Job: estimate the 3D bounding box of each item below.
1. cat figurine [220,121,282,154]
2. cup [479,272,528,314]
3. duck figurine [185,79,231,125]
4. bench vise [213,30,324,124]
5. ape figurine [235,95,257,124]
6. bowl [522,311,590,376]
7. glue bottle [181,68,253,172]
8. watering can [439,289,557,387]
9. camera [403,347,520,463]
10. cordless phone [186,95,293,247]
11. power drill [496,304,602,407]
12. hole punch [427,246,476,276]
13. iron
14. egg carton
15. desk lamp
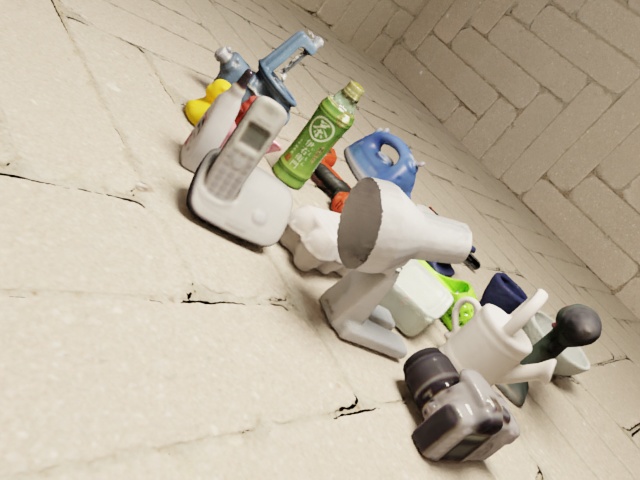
[{"bbox_3d":[-0.126,-0.175,0.950,0.127,0.117,0.067,50,24,23],"label":"cat figurine"},{"bbox_3d":[0.376,0.124,1.221,0.092,0.095,0.117,35,23,-12],"label":"cup"},{"bbox_3d":[-0.189,-0.245,1.021,0.078,0.086,0.104,30,25,-24],"label":"duck figurine"},{"bbox_3d":[-0.101,-0.345,1.167,0.208,0.219,0.121,9,38,-52],"label":"bench vise"},{"bbox_3d":[-0.135,-0.232,1.074,0.076,0.092,0.077,30,25,-24],"label":"ape figurine"},{"bbox_3d":[0.487,0.232,1.225,0.168,0.074,0.167,34,24,-16],"label":"bowl"},{"bbox_3d":[-0.151,-0.184,0.856,0.037,0.173,0.078,26,26,-31],"label":"glue bottle"},{"bbox_3d":[0.291,0.154,0.903,0.173,0.194,0.101,39,22,-4],"label":"watering can"},{"bbox_3d":[0.181,0.208,0.753,0.144,0.100,0.136,20,30,-40],"label":"camera"},{"bbox_3d":[-0.081,-0.092,0.780,0.148,0.185,0.094,27,26,-30],"label":"cordless phone"},{"bbox_3d":[0.398,0.189,0.988,0.075,0.208,0.230,46,23,14],"label":"power drill"},{"bbox_3d":[0.273,0.017,1.260,0.101,0.091,0.109,51,25,24],"label":"hole punch"},{"bbox_3d":[0.157,-0.204,1.415,0.119,0.141,0.257,18,31,-43],"label":"iron"},{"bbox_3d":[0.008,0.003,0.898,0.151,0.069,0.107,10,37,-51],"label":"egg carton"},{"bbox_3d":[0.092,0.036,0.782,0.204,0.213,0.117,26,27,-31],"label":"desk lamp"}]
